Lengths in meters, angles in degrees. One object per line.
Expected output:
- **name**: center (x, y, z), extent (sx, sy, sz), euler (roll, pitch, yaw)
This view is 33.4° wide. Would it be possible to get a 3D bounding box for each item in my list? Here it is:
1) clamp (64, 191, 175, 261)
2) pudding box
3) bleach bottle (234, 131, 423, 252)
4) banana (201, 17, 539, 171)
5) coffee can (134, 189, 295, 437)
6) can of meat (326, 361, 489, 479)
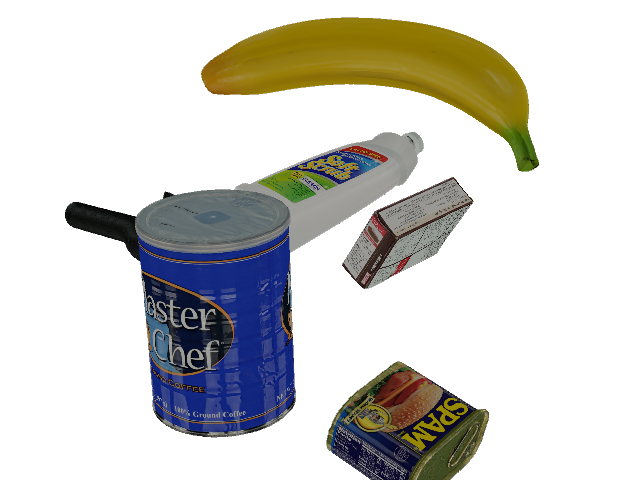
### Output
- **clamp**: center (-0.151, -0.010, 1.021), extent (0.120, 0.039, 0.172), euler (-21, 35, -40)
- **pudding box**: center (0.085, -0.007, 1.041), extent (0.113, 0.039, 0.090), euler (-26, -23, -37)
- **bleach bottle**: center (0.022, -0.074, 1.287), extent (0.250, 0.068, 0.103), euler (-30, 45, -31)
- **banana**: center (0.033, -0.094, 0.596), extent (0.198, 0.069, 0.037), euler (15, -32, 15)
- **coffee can**: center (-0.070, 0.047, 0.730), extent (0.103, 0.140, 0.103), euler (-1, 22, 0)
- **can of meat**: center (0.067, 0.148, 0.828), extent (0.084, 0.057, 0.101), euler (30, 39, 29)
